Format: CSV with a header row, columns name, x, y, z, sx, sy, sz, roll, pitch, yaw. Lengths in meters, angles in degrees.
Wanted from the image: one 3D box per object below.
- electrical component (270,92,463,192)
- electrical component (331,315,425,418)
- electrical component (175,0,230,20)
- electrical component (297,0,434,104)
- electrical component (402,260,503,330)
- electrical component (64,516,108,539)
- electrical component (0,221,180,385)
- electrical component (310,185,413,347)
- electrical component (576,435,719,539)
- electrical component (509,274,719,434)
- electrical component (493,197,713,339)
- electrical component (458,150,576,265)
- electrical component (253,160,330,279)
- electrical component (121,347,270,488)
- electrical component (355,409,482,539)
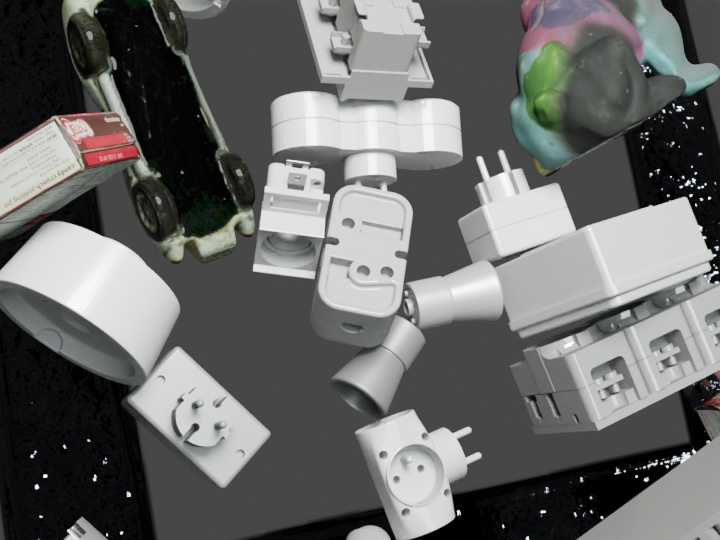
name,x,y,z,sx,sy,sz,roll,pitch,yaw
electrical component,0.006,-0.079,0.754,0.138,0.052,0.073,0,80,-19
electrical component,0.015,0.063,0.736,0.044,0.044,0.065,40,65,-8
electrical component,-0.118,-0.227,0.713,0.108,0.108,0.060,36,64,-10
electrical component,0.002,-0.180,0.739,0.079,0.063,0.121,-1,51,-19
electrical component,0.063,0.021,0.761,0.065,0.044,0.044,-11,84,-16
electrical component,-0.165,0.178,0.653,0.046,0.040,0.040,44,69,0
electrical component,-0.161,0.015,0.651,0.108,0.108,0.060,34,65,-10
electrical component,0.000,0.000,0.719,0.054,0.059,0.095,11,60,-4
electrical component,0.221,0.186,0.723,0.150,0.089,0.061,-40,96,11
electrical component,0.195,0.059,0.772,0.150,0.089,0.061,-21,88,-21
electrical component,0.168,-0.001,0.754,0.109,0.109,0.056,-16,84,-35
electrical component,0.108,-0.050,0.786,0.066,0.047,0.076,-18,85,-21
electrical component,-0.046,-0.034,0.717,0.042,0.081,0.063,8,51,-7
electrical component,-0.100,0.092,0.672,0.083,0.076,0.047,44,69,-6
electrical component,0.046,0.132,0.731,0.079,0.044,0.077,-20,87,-21
